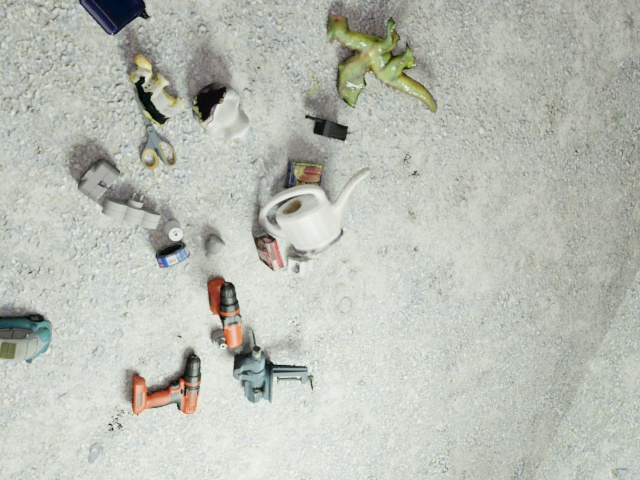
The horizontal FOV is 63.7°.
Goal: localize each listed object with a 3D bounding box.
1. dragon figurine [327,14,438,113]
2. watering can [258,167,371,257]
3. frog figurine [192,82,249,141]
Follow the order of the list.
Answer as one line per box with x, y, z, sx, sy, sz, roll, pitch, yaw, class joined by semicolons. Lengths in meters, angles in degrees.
0.159;-0.477;1.477;0.242;0.124;0.404;-33;114;7;dragon figurine
0.004;-0.073;1.441;0.346;0.106;0.220;-18;129;12;watering can
-0.247;-0.328;1.335;0.158;0.123;0.137;19;88;-63;frog figurine
